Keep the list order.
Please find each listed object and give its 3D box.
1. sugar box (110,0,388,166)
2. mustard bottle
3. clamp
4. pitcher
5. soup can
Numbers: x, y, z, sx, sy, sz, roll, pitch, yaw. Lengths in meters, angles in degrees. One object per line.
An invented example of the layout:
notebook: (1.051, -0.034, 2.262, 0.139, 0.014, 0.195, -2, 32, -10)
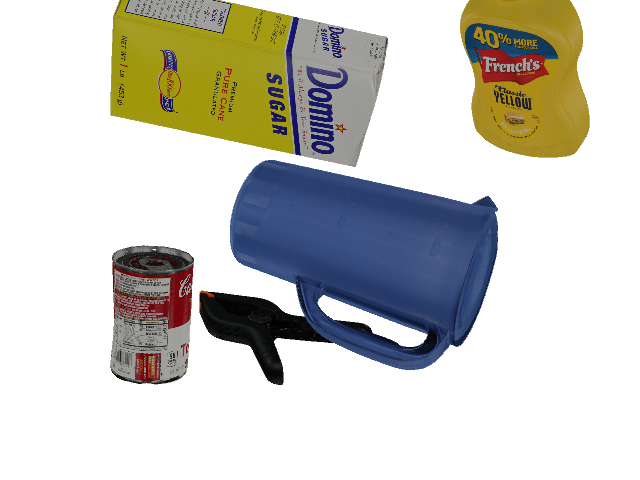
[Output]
sugar box: (-0.050, -0.109, 0.719, 0.176, 0.048, 0.093, 13, -39, -1)
mustard bottle: (0.160, -0.152, 0.846, 0.096, 0.058, 0.191, 20, -33, 30)
clamp: (-0.068, 0.103, 1.212, 0.210, 0.036, 0.164, 16, 22, 30)
pitcher: (0.037, 0.012, 1.007, 0.243, 0.145, 0.149, 16, 21, 18)
soup can: (-0.144, 0.063, 0.903, 0.068, 0.102, 0.068, 4, 16, -1)
